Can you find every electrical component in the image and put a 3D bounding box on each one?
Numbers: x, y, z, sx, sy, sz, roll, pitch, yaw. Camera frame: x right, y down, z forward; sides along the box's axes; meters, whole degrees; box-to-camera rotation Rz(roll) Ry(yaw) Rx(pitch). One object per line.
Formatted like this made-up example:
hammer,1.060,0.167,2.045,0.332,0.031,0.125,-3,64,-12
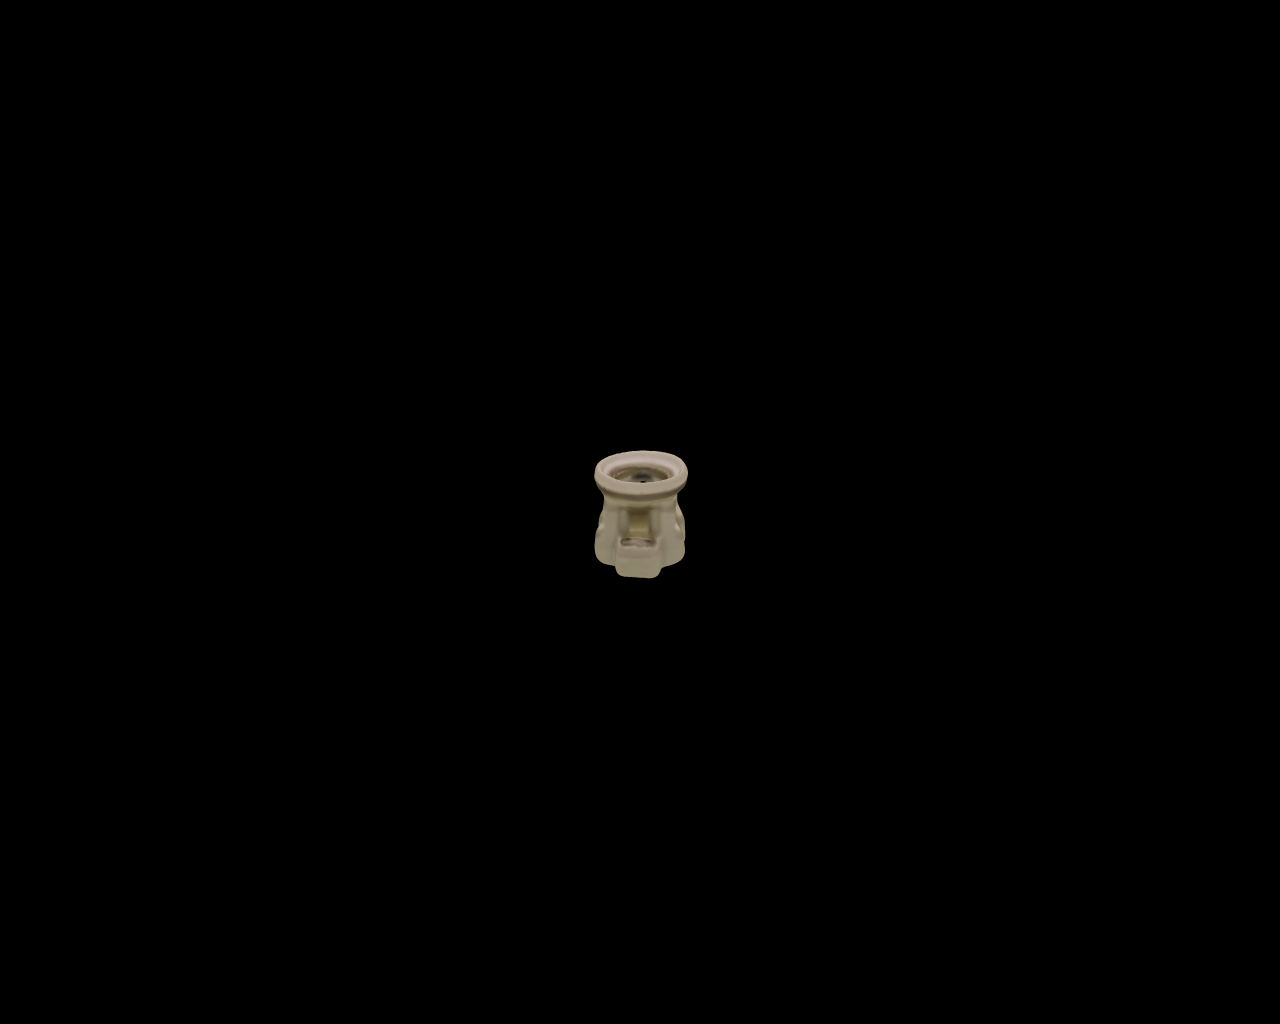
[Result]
electrical component,0.001,-0.003,0.650,0.058,0.056,0.078,1,24,3
